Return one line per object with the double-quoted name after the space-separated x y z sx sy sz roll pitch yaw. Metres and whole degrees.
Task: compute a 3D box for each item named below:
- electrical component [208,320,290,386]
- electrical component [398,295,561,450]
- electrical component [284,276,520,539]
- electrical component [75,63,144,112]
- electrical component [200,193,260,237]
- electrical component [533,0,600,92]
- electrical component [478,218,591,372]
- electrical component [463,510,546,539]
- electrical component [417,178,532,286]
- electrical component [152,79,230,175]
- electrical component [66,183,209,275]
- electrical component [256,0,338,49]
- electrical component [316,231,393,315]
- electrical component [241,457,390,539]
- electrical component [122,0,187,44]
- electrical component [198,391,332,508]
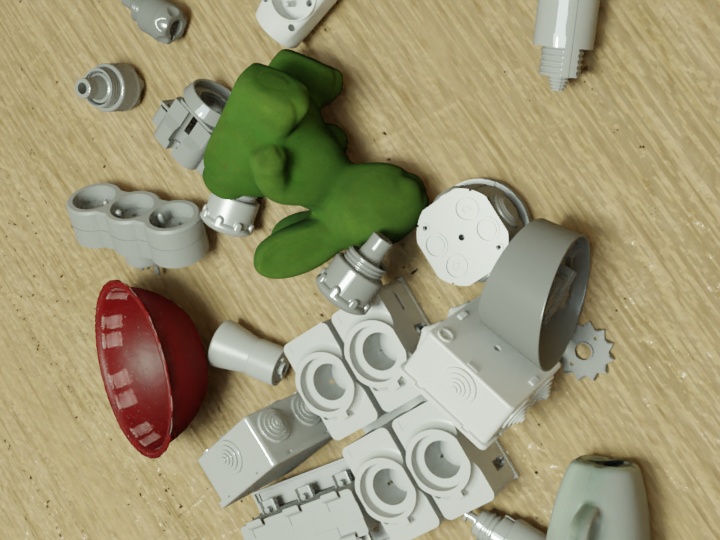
-0.094 0.075 0.940 0.065 0.044 0.044 21 109 18 "electrical component"
0.092 0.073 0.810 0.100 0.100 0.048 43 128 14 "electrical component"
0.029 0.115 0.871 0.105 0.060 0.186 -33 84 29 "electrical component"
-0.225 -0.161 0.951 0.043 0.062 0.043 5 102 27 "electrical component"
-0.106 -0.062 0.918 0.048 0.048 0.062 27 103 21 "electrical component"
0.146 -0.168 0.765 0.043 0.043 0.081 12 105 25 "electrical component"
0.132 0.015 0.778 0.064 0.099 0.099 32 113 26 "electrical component"
0.118 0.215 0.855 0.078 0.040 0.040 30 112 20 "electrical component"
0.087 -0.028 0.819 0.080 0.051 0.080 6 102 27 "electrical component"
-0.133 -0.124 0.913 0.078 0.058 0.057 46 119 13 "electrical component"
-0.197 -0.027 0.970 0.138 0.052 0.073 13 132 25 "electrical component"
-0.055 -0.232 0.857 0.079 0.044 0.077 50 118 7 "electrical component"
0.000 0.000 0.817 0.048 0.048 0.062 40 103 16 "electrical component"
-0.036 0.213 0.921 0.121 0.063 0.078 -25 87 27 "electrical component"
-0.182 -0.222 0.932 0.061 0.035 0.035 33 113 22 "electrical component"
-0.078 0.148 0.911 0.100 0.100 0.048 -44 75 39 "electrical component"
